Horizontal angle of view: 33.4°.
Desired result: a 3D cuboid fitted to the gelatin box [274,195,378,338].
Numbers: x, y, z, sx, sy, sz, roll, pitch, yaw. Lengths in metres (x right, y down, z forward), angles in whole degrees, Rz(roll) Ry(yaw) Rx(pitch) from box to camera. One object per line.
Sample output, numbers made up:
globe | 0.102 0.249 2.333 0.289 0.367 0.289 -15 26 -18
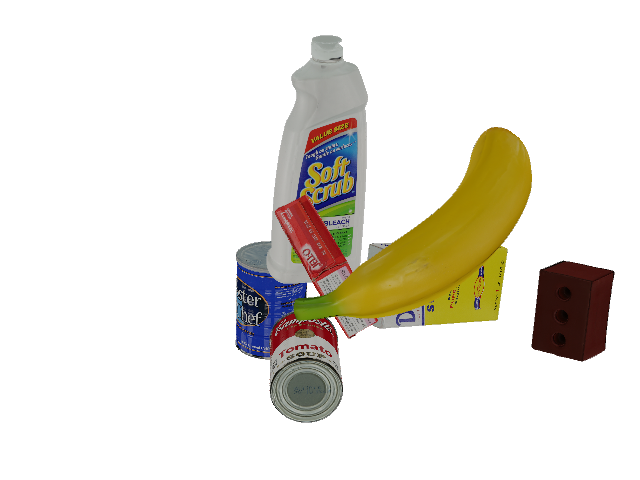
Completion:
gelatin box | 0.004 0.020 0.783 0.030 0.073 0.089 -30 -38 0

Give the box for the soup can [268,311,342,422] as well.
soup can | -0.015 0.117 1.005 0.068 0.068 0.102 0 22 -2

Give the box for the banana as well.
banana | 0.070 -0.013 0.567 0.070 0.037 0.197 19 41 35

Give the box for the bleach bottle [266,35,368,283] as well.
bleach bottle | -0.004 -0.082 1.085 0.102 0.251 0.068 -5 27 -12

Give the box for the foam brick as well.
foam brick | 0.229 0.063 0.968 0.053 0.078 0.051 13 18 35

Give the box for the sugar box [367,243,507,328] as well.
sugar box | 0.134 0.050 1.244 0.175 0.093 0.048 -3 14 -34

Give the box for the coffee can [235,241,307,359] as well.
coffee can | -0.070 0.084 1.522 0.103 0.140 0.103 2 22 -1
